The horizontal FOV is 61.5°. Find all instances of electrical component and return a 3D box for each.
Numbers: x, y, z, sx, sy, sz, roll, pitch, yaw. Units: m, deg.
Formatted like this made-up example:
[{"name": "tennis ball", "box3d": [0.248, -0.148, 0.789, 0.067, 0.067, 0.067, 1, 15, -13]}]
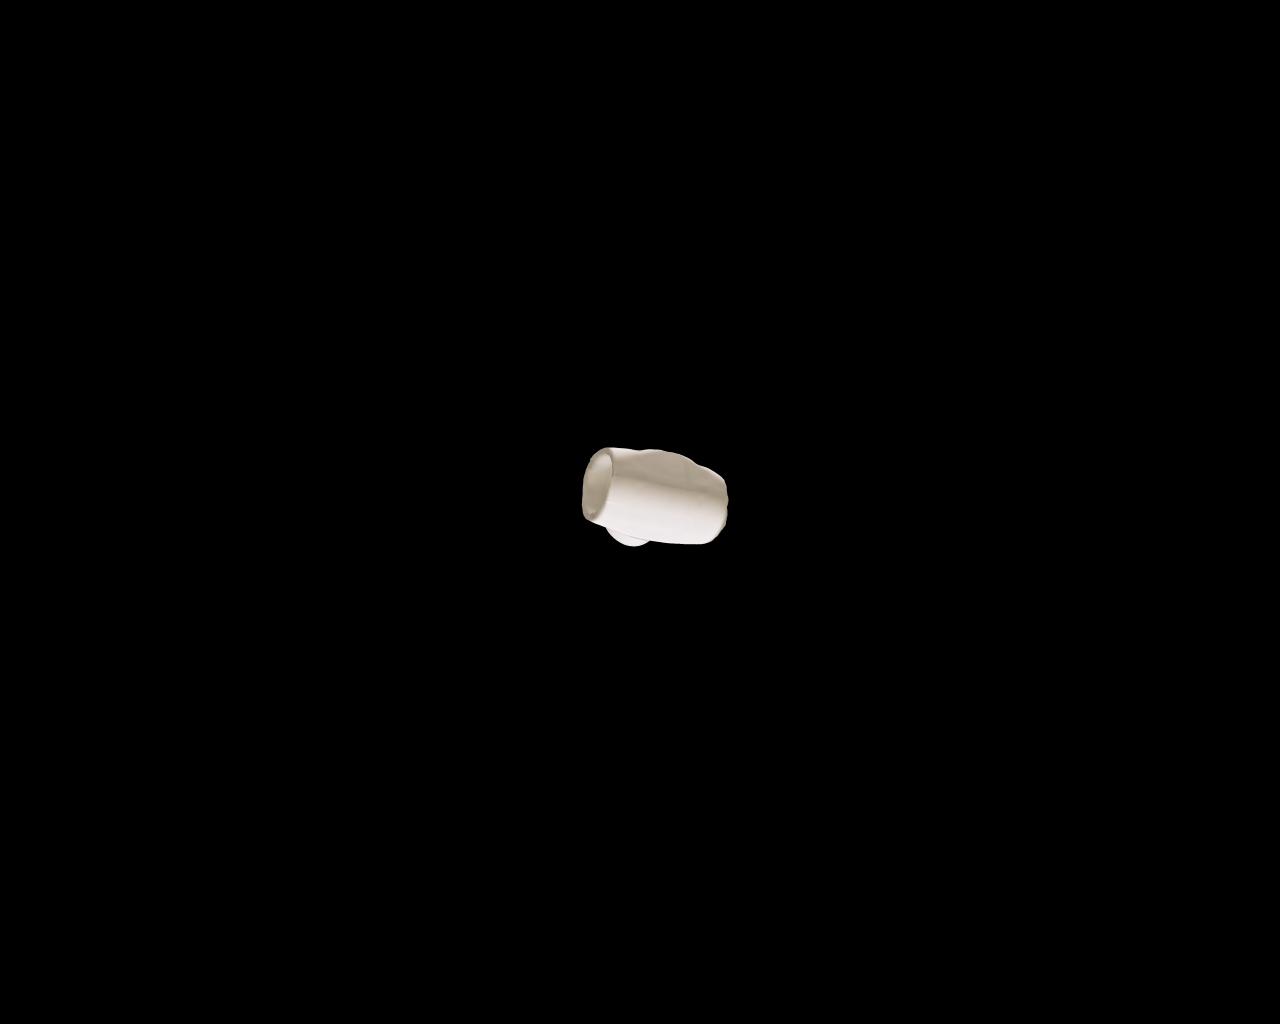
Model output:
[{"name": "electrical component", "box3d": [0.001, -0.003, 0.650, 0.077, 0.044, 0.079, 12, -27, -25]}]
